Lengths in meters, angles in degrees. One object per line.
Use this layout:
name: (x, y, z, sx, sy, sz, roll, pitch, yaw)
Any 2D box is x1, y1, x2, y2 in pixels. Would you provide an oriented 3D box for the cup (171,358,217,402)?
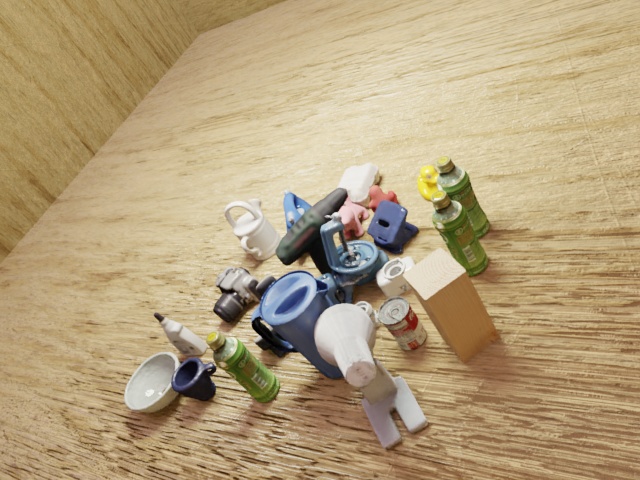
cup: (-0.282, 0.339, 1.373, 0.117, 0.095, 0.091, -25, 37, 14)

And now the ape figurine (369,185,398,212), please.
ape figurine: (0.160, -0.108, 1.515, 0.077, 0.092, 0.076, -21, 39, 20)

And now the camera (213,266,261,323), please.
camera: (-0.240, 0.145, 1.550, 0.142, 0.101, 0.137, 14, 59, 47)

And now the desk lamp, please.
desk lamp: (0.088, 0.245, 1.075, 0.118, 0.214, 0.202, -35, 36, 2)

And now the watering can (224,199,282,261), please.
watering can: (-0.200, -0.044, 1.648, 0.101, 0.195, 0.172, -29, 37, 9)

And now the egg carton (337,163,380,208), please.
egg carton: (0.108, -0.153, 1.627, 0.107, 0.070, 0.150, -6, 45, 34)

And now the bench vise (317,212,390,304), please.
bench vise: (0.045, 0.054, 1.318, 0.208, 0.220, 0.121, -48, 38, -16)

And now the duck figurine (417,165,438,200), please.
duck figurine: (0.285, -0.156, 1.472, 0.077, 0.086, 0.104, -44, 37, -11)

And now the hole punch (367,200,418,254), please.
hole punch: (0.173, -0.033, 1.422, 0.101, 0.091, 0.108, -46, 37, -13)

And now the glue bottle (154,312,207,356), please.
glue bottle: (-0.371, 0.241, 1.487, 0.078, 0.174, 0.037, -10, 43, 31)

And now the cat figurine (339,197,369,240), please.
cat figurine: (0.070, -0.065, 1.518, 0.067, 0.118, 0.128, -12, 42, 29)

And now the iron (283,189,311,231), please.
iron: (-0.065, -0.072, 1.615, 0.118, 0.142, 0.258, -30, 36, 9)

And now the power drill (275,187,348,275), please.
power drill: (0.013, 0.005, 1.408, 0.229, 0.209, 0.075, -37, 36, -2)

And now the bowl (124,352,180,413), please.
bowl: (-0.407, 0.373, 1.454, 0.167, 0.075, 0.167, -22, 38, 19)

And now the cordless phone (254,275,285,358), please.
cordless phone: (-0.117, 0.173, 1.346, 0.148, 0.186, 0.093, -45, 37, -12)
